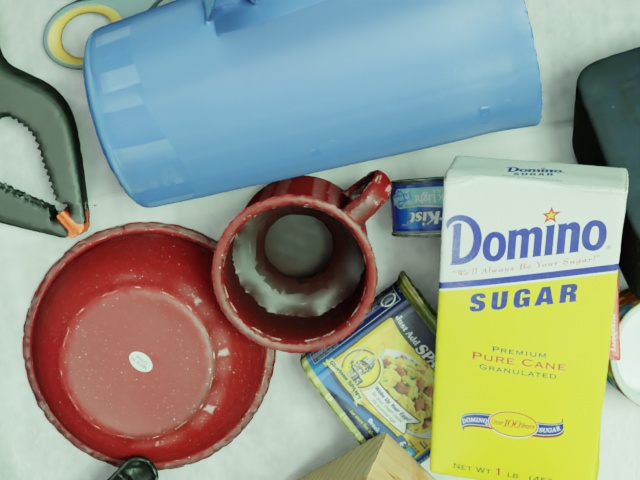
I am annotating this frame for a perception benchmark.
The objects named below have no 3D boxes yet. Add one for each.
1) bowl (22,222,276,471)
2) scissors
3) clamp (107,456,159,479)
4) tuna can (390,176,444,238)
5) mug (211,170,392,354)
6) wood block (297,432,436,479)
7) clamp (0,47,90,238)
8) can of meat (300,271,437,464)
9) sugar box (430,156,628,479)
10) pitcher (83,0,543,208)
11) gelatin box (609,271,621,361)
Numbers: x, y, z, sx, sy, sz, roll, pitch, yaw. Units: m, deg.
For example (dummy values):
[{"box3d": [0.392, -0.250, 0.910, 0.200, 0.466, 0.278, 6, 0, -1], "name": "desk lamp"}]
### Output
[{"box3d": [-0.108, 0.071, 0.655, 0.162, 0.055, 0.162, 0, 95, -1], "name": "bowl"}, {"box3d": [-0.087, -0.144, 0.647, 0.202, 0.016, 0.096, 9, 100, 6], "name": "scissors"}, {"box3d": [-0.162, 0.197, 0.646, 0.039, 0.120, 0.172, 51, 134, 9], "name": "clamp"}, {"box3d": [0.084, -0.022, 0.632, 0.086, 0.086, 0.034, -4, 93, 0], "name": "tuna can"}, {"box3d": [-0.004, 0.001, 0.627, 0.093, 0.081, 0.117, 43, 104, -9], "name": "mug"}, {"box3d": [0.069, 0.225, 0.625, 0.206, 0.090, 0.091, 44, 131, -10], "name": "wood block"}, {"box3d": [-0.209, -0.090, 0.650, 0.210, 0.036, 0.164, 42, 93, -5], "name": "clamp"}, {"box3d": [0.049, 0.085, 0.656, 0.084, 0.057, 0.102, -38, 94, 4], "name": "can of meat"}, {"box3d": [0.110, 0.047, 0.574, 0.093, 0.048, 0.176, 5, 112, 15], "name": "sugar box"}, {"box3d": [-0.007, -0.106, 0.600, 0.243, 0.145, 0.149, -15, 97, 4], "name": "pitcher"}, {"box3d": [0.154, 0.028, 0.634, 0.030, 0.089, 0.073, -2, 95, 0], "name": "gelatin box"}]
